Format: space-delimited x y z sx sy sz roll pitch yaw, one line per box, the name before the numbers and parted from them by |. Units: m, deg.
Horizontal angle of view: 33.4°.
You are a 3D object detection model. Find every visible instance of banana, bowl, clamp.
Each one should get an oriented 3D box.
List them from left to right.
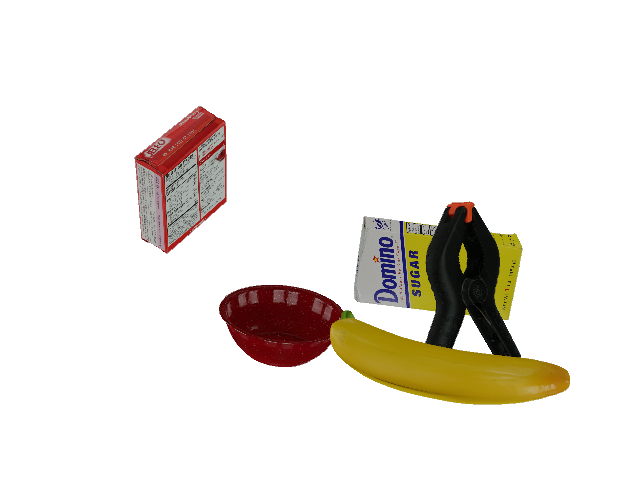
bowl | -0.049 0.114 1.352 0.162 0.055 0.162 5 23 -2
banana | 0.077 0.085 0.772 0.198 0.037 0.069 15 37 34
clamp | 0.124 0.054 0.966 0.120 0.171 0.039 -16 6 -40

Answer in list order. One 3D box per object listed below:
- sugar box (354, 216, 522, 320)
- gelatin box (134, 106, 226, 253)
sugar box | 0.129 0.032 1.194 0.176 0.093 0.048 5 22 -2
gelatin box | -0.104 -0.045 0.801 0.030 0.089 0.073 29 52 21
